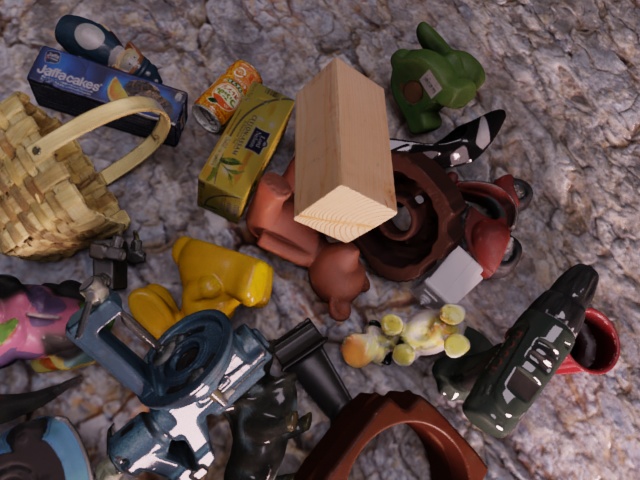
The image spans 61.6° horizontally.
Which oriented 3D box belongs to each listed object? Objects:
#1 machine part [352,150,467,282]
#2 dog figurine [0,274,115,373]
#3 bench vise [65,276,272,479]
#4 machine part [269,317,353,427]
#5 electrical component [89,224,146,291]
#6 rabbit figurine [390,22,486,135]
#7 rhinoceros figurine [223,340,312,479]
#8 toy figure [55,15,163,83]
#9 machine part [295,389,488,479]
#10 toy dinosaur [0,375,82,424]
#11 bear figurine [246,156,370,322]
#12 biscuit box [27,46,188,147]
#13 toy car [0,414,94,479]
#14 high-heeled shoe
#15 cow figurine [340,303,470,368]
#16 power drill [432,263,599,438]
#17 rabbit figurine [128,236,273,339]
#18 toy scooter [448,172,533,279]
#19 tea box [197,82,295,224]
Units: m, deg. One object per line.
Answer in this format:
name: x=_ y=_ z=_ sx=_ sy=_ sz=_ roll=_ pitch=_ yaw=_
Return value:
machine part: x=0.111 y=-0.034 z=0.732 sx=0.056 sy=0.179 sz=0.179 roll=-26 pitch=79 yaw=-47
dog figurine: x=-0.325 y=0.080 z=0.558 sx=0.192 sy=0.219 sz=0.108 roll=5 pitch=74 yaw=-12
bench vise: x=-0.174 y=0.138 z=0.552 sx=0.224 sy=0.129 sz=0.240 roll=-34 pitch=122 yaw=0
machine part: x=-0.004 y=0.174 z=0.702 sx=0.084 sy=0.039 sz=0.139 roll=-27 pitch=79 yaw=-26
electrical component: x=-0.249 y=0.024 z=0.658 sx=0.045 sy=0.102 sz=0.078 roll=-4 pitch=80 yaw=-2
rabbit figurine: x=0.192 y=-0.264 z=0.876 sx=0.170 sy=0.121 sz=0.159 roll=-26 pitch=72 yaw=-39
rhinoceros figurine: x=-0.071 y=0.217 z=0.646 sx=0.112 sy=0.073 sz=0.190 roll=2 pitch=81 yaw=21
toy figure: x=-0.299 y=-0.263 z=0.768 sx=0.154 sy=0.058 sz=0.064 roll=29 pitch=106 yaw=-5
machine part: x=0.086 y=0.298 z=0.637 sx=0.201 sy=0.087 sz=0.201 roll=48 pitch=66 yaw=-10
toy dinosaur: x=-0.449 y=0.202 z=0.501 sx=0.405 sy=0.192 sz=0.131 roll=-27 pitch=82 yaw=-19
bear figurine: x=-0.003 y=0.000 z=0.714 sx=0.196 sy=0.132 sz=0.120 roll=41 pitch=41 yaw=9
biscuit box: x=-0.289 y=-0.197 z=0.743 sx=0.203 sy=0.063 sz=0.059 roll=16 pitch=68 yaw=-8
toy car: x=-0.317 y=0.254 z=0.562 sx=0.162 sy=0.103 sz=0.109 roll=-25 pitch=83 yaw=-15
high-heeled shoe: x=0.155 y=-0.160 z=0.810 sx=0.249 sy=0.086 sz=0.145 roll=-40 pitch=108 yaw=-4
cow figurine: x=0.114 y=0.129 z=0.720 sx=0.167 sy=0.098 sz=0.068 roll=-13 pitch=82 yaw=11
power drill: x=0.240 y=0.139 z=0.685 sx=0.086 sy=0.207 sz=0.232 roll=41 pitch=70 yaw=-5
rabbit figurine: x=-0.149 y=0.089 z=0.658 sx=0.162 sy=0.122 sz=0.173 roll=15 pitch=88 yaw=-6
toy scooter: x=0.243 y=-0.036 z=0.815 sx=0.135 sy=0.075 sz=0.184 roll=25 pitch=65 yaw=-4
tea box: x=-0.103 y=-0.120 z=0.745 sx=0.068 sy=0.098 sz=0.169 roll=25 pitch=69 yaw=-4
